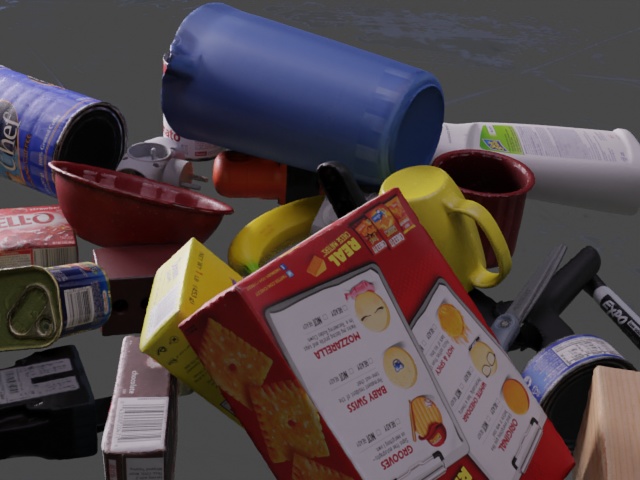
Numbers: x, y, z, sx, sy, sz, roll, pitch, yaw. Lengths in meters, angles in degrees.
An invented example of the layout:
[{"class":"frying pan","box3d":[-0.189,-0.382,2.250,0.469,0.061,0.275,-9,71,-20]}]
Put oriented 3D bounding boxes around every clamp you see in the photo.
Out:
[{"class":"clamp","box3d":[0.043,0.017,0.792,0.039,0.120,0.171,3,-13,45]},{"class":"clamp","box3d":[0.144,0.065,0.856,0.165,0.036,0.209,1,32,12]}]

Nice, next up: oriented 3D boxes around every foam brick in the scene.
[{"class":"foam brick","box3d":[-0.140,0.038,0.847,0.078,0.053,0.051,-5,31,-16]}]

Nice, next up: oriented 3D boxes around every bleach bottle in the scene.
[{"class":"bleach bottle","box3d":[0.195,-0.082,1.064,0.250,0.068,0.102,7,31,-9]}]

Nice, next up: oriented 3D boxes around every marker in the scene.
[{"class":"marker","box3d":[0.253,0.062,0.897,0.020,0.020,0.121,-5,31,-17]}]

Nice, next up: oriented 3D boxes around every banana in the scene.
[{"class":"banana","box3d":[-0.023,-0.005,0.957,0.070,0.037,0.197,27,36,25]}]

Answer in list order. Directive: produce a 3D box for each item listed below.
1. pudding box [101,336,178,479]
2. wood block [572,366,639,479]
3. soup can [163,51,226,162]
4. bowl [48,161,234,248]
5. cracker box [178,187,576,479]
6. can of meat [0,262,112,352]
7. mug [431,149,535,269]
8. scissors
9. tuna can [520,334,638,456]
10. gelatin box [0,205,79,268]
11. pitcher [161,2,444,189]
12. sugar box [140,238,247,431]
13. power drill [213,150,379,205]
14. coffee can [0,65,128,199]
[{"class":"pudding box","box3d":[-0.108,0.126,0.661,0.039,0.090,0.113,1,31,-2]},{"class":"wood block","box3d":[0.202,0.174,0.624,0.091,0.090,0.206,8,31,6]},{"class":"soup can","box3d":[-0.129,-0.141,1.110,0.068,0.102,0.068,4,30,-2]},{"class":"bowl","box3d":[-0.158,-0.021,0.912,0.162,0.055,0.162,16,6,-2]},{"class":"cracker box","box3d":[0.040,0.095,0.641,0.163,0.072,0.214,-33,90,-46]},{"class":"can of meat","box3d":[-0.213,0.048,0.774,0.102,0.057,0.083,-7,0,16]},{"class":"mug","box3d":[0.131,-0.027,0.970,0.117,0.081,0.093,2,30,-6]},{"class":"scissors","box3d":[0.119,0.071,0.803,0.096,0.016,0.201,1,43,27]},{"class":"tuna can","box3d":[0.177,0.108,0.739,0.086,0.086,0.034,-7,31,-20]},{"class":"gelatin box","box3d":[-0.256,0.000,0.919,0.089,0.030,0.073,-4,31,-16]},{"class":"pitcher","box3d":[-0.010,-0.126,0.976,0.243,0.145,0.149,21,52,28]},{"class":"sugar box","box3d":[-0.033,0.084,0.691,0.176,0.048,0.093,38,23,-20]},{"class":"power drill","box3d":[-0.017,-0.100,1.099,0.184,0.057,0.187,2,30,-6]},{"class":"coffee can","box3d":[-0.270,-0.101,1.019,0.140,0.103,0.102,21,33,25]}]
